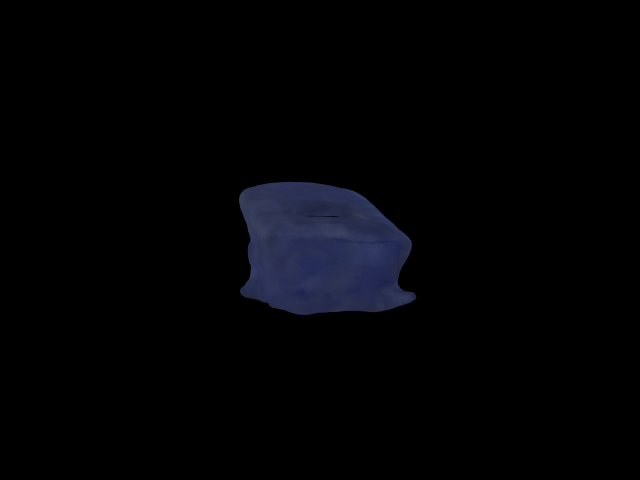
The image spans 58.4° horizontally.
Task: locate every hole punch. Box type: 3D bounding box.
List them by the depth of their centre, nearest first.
[{"bbox_3d":[0.004,0.001,0.400,0.109,0.091,0.101,0,0,-23],"label":"hole punch"}]
